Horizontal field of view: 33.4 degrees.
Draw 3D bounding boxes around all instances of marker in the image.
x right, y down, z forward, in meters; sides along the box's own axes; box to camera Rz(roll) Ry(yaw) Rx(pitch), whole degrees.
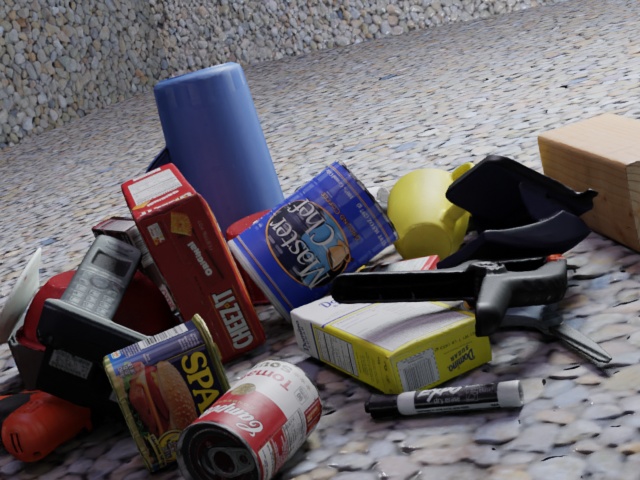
[{"bbox_3d":[0.090,0.119,0.792,0.121,0.020,0.020,-9,17,23],"label":"marker"}]

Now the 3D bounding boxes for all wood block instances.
[{"bbox_3d":[0.305,-0.063,1.069,0.090,0.090,0.206,-17,16,-7],"label":"wood block"}]

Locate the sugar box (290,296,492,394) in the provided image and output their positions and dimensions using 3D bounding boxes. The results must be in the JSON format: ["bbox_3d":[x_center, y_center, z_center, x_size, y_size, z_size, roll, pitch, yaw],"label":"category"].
[{"bbox_3d":[0.055,0.081,0.907,0.093,0.048,0.176,-20,14,-23],"label":"sugar box"}]

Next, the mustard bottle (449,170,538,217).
[{"bbox_3d":[0.163,-0.053,1.224,0.096,0.058,0.192,-7,6,-37],"label":"mustard bottle"}]

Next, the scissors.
[{"bbox_3d":[0.170,0.071,0.880,0.096,0.016,0.201,-12,15,5],"label":"scissors"}]

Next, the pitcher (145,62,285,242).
[{"bbox_3d":[-0.125,-0.078,1.265,0.145,0.243,0.149,-8,12,36],"label":"pitcher"}]

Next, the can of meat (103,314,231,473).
[{"bbox_3d":[-0.115,0.122,0.840,0.084,0.102,0.057,-22,16,-12],"label":"can of meat"}]

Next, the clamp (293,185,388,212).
[{"bbox_3d":[0.032,-0.035,1.174,0.120,0.039,0.171,22,25,24],"label":"clamp"}]

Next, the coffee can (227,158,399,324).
[{"bbox_3d":[-0.007,0.001,1.062,0.140,0.102,0.103,-38,18,-3],"label":"coffee can"}]

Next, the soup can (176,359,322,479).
[{"bbox_3d":[-0.049,0.139,0.778,0.069,0.068,0.102,-7,17,30],"label":"soup can"}]

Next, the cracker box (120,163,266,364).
[{"bbox_3d":[-0.131,0.018,1.083,0.072,0.164,0.214,-26,17,-8],"label":"cracker box"}]

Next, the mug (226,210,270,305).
[{"bbox_3d":[-0.044,0.012,1.175,0.117,0.081,0.093,-19,16,-10],"label":"mug"}]

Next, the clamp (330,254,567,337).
[{"bbox_3d":[0.124,0.037,0.866,0.165,0.036,0.209,9,14,41],"label":"clamp"}]

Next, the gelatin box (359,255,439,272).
[{"bbox_3d":[0.069,0.048,1.036,0.089,0.030,0.073,-12,17,25],"label":"gelatin box"}]

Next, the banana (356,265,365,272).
[{"bbox_3d":[0.050,0.006,1.184,0.070,0.037,0.197,-7,18,30],"label":"banana"}]

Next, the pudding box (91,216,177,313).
[{"bbox_3d":[-0.207,0.030,1.221,0.039,0.113,0.090,-32,21,-33],"label":"pudding box"}]

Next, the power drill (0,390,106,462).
[{"bbox_3d":[-0.273,0.147,0.990,0.188,0.057,0.184,-9,12,28],"label":"power drill"}]

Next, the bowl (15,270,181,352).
[{"bbox_3d":[-0.219,0.063,1.049,0.162,0.055,0.162,-1,11,0],"label":"bowl"}]
